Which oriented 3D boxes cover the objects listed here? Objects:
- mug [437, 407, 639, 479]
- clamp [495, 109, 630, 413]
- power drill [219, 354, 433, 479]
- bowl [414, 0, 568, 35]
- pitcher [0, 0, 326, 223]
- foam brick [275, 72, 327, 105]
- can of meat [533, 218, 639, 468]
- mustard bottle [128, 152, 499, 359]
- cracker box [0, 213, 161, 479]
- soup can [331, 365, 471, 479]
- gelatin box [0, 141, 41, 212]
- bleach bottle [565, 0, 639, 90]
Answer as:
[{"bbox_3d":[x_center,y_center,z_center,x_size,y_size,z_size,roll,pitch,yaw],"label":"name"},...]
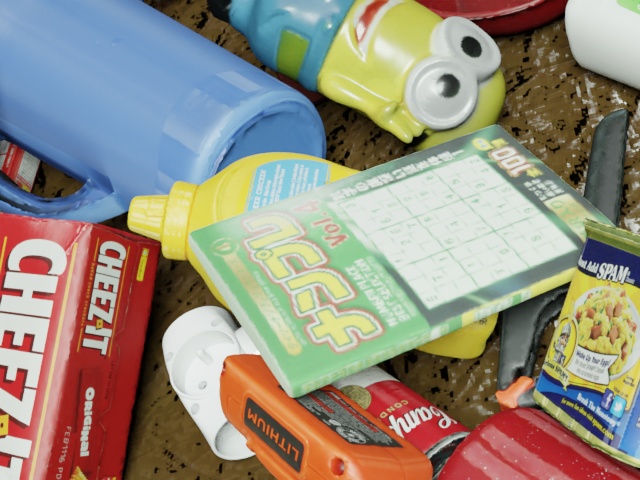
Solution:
[{"bbox_3d":[0.108,0.118,0.450,0.117,0.093,0.082,-24,35,-31],"label":"mug"},{"bbox_3d":[0.154,0.024,0.519,0.120,0.039,0.171,27,78,33],"label":"clamp"},{"bbox_3d":[-0.039,0.150,0.476,0.185,0.057,0.188,29,102,43],"label":"power drill"},{"bbox_3d":[0.120,-0.182,0.671,0.162,0.055,0.162,-14,52,19],"label":"bowl"},{"bbox_3d":[-0.121,-0.075,0.678,0.243,0.144,0.149,31,115,36],"label":"pitcher"},{"bbox_3d":[0.005,-0.130,0.692,0.078,0.051,0.053,-27,39,9],"label":"foam brick"},{"bbox_3d":[0.135,0.043,0.436,0.102,0.057,0.084,-138,65,-77],"label":"can of meat"},{"bbox_3d":[-0.004,0.001,0.552,0.191,0.058,0.096,9,57,1],"label":"mustard bottle"},{"bbox_3d":[-0.208,0.067,0.622,0.214,0.072,0.164,4,82,31],"label":"cracker box"},{"bbox_3d":[0.023,0.097,0.515,0.102,0.068,0.068,32,76,40],"label":"soup can"},{"bbox_3d":[-0.251,-0.049,0.788,0.089,0.030,0.073,-7,56,25],"label":"gelatin box"},{"bbox_3d":[0.253,-0.094,0.535,0.251,0.068,0.102,31,76,37],"label":"bleach bottle"}]
